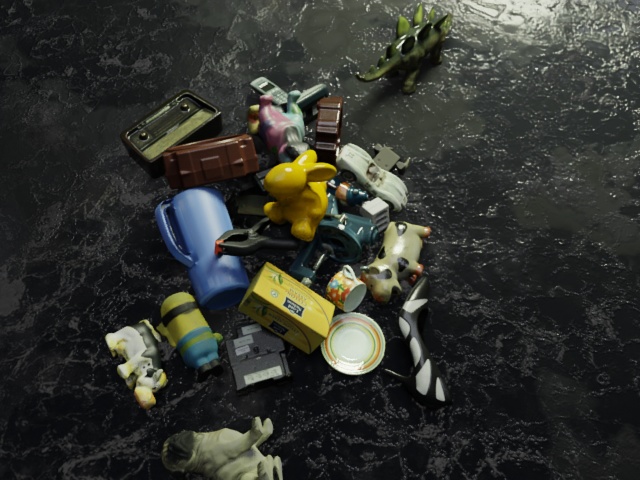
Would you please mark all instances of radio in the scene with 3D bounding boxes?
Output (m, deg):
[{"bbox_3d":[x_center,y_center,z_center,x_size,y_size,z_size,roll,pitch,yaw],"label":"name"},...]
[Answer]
[{"bbox_3d":[-0.364,-0.265,1.323,0.131,0.073,0.229,38,64,18],"label":"radio"}]

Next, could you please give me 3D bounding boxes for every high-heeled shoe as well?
[{"bbox_3d":[0.221,0.197,1.057,0.145,0.086,0.248,17,72,21],"label":"high-heeled shoe"}]

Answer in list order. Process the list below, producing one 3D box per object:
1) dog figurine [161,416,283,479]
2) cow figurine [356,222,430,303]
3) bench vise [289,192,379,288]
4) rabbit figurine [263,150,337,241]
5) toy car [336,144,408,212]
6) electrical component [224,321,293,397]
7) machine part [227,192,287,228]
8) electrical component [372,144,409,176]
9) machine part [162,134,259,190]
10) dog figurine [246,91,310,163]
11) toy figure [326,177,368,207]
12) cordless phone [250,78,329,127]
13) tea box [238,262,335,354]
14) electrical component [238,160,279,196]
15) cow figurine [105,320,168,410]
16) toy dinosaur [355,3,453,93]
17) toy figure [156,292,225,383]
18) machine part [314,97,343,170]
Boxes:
[{"bbox_3d":[-0.170,0.402,0.926,0.191,0.121,0.172,-18,57,3],"label":"dog figurine"},{"bbox_3d":[0.155,0.046,1.153,0.127,0.085,0.195,19,62,2],"label":"cow figurine"},{"bbox_3d":[-0.002,0.003,1.154,0.224,0.128,0.240,22,56,14],"label":"bench vise"},{"bbox_3d":[-0.042,-0.095,1.051,0.162,0.173,0.122,-46,59,1],"label":"rabbit figurine"},{"bbox_3d":[0.124,-0.142,1.246,0.201,0.056,0.073,35,55,-14],"label":"toy car"},{"bbox_3d":[-0.122,0.224,1.047,0.115,0.058,0.134,-11,60,-12],"label":"electrical component"},{"bbox_3d":[-0.139,-0.071,1.214,0.139,0.039,0.084,6,64,-30],"label":"machine part"},{"bbox_3d":[0.170,-0.190,1.322,0.102,0.045,0.078,36,92,20],"label":"electrical component"},{"bbox_3d":[-0.244,-0.180,1.204,0.201,0.201,0.087,-13,104,-8],"label":"machine part"},{"bbox_3d":[-0.088,-0.221,1.250,0.108,0.191,0.219,-11,86,-28],"label":"dog figurine"},{"bbox_3d":[0.045,-0.112,1.242,0.155,0.057,0.064,29,31,35],"label":"toy figure"},{"bbox_3d":[-0.082,-0.383,1.405,0.146,0.088,0.184,-37,63,-21],"label":"cordless phone"},{"bbox_3d":[-0.062,0.132,1.049,0.169,0.068,0.098,34,34,-12],"label":"tea box"},{"bbox_3d":[-0.135,-0.132,1.269,0.119,0.047,0.075,-20,61,-16],"label":"electrical component"},{"bbox_3d":[-0.336,0.236,1.028,0.098,0.068,0.167,-27,64,-24],"label":"cow figurine"},{"bbox_3d":[0.234,-0.502,1.423,0.105,0.198,0.471,33,61,20],"label":"toy dinosaur"},{"bbox_3d":[-0.247,0.183,1.047,0.082,0.089,0.180,1,43,-49],"label":"toy figure"},{"bbox_3d":[0.020,-0.247,1.275,0.056,0.179,0.179,5,59,4],"label":"machine part"}]
